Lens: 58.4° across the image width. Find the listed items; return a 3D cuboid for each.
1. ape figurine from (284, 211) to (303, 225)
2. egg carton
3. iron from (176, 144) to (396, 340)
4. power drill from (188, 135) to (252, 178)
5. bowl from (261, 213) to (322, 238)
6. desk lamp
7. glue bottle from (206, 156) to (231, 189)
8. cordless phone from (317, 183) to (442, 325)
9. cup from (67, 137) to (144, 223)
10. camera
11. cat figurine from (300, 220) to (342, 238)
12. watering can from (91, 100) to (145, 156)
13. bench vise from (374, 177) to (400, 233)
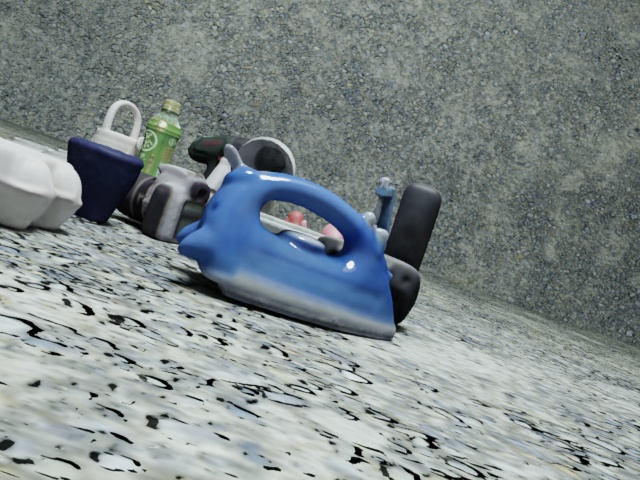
[{"bbox_3d":[-0.061,-0.018,1.235,0.075,0.092,0.078,22,4,37],"label":"ape figurine"},{"bbox_3d":[-0.312,-0.061,0.553,0.150,0.069,0.107,20,3,6],"label":"egg carton"},{"bbox_3d":[-0.012,0.006,0.603,0.259,0.141,0.118,19,3,-18],"label":"iron"},{"bbox_3d":[-0.226,-0.144,1.318,0.228,0.208,0.076,22,3,32],"label":"power drill"},{"bbox_3d":[-0.056,0.011,0.875,0.167,0.075,0.167,20,3,-1],"label":"bowl"},{"bbox_3d":[-0.122,-0.101,1.164,0.118,0.213,0.203,20,3,-2],"label":"desk lamp"},{"bbox_3d":[-0.208,-0.111,1.166,0.037,0.173,0.078,22,3,34],"label":"glue bottle"},{"bbox_3d":[0.072,0.006,0.743,0.147,0.185,0.094,20,3,11],"label":"cordless phone"},{"bbox_3d":[-0.278,-0.072,0.728,0.091,0.095,0.118,20,3,-4],"label":"cup"},{"bbox_3d":[-0.219,-0.059,0.829,0.136,0.101,0.144,21,3,23],"label":"camera"},{"bbox_3d":[0.010,0.004,1.038,0.128,0.118,0.067,18,3,-30],"label":"cat figurine"},{"bbox_3d":[-0.452,-0.217,1.295,0.172,0.194,0.101,20,3,9],"label":"watering can"},{"bbox_3d":[0.114,-0.023,1.241,0.121,0.220,0.208,20,3,7],"label":"bench vise"}]
